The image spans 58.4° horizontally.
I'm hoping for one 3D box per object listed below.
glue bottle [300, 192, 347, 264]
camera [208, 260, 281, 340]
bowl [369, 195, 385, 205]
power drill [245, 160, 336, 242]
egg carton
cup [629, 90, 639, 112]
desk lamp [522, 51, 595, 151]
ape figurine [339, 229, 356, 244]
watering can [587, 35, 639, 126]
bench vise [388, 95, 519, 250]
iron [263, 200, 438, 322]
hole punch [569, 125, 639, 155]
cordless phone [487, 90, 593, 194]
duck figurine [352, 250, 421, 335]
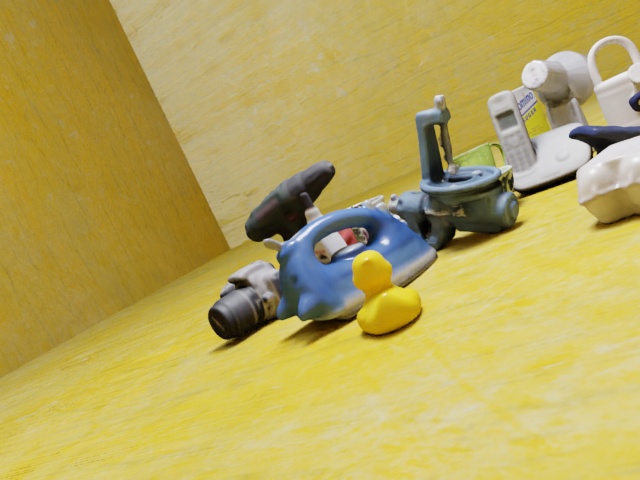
[{"bbox_3d":[0.008,0.003,0.919,0.037,0.173,0.078,-29,7,-33],"label":"glue bottle"},{"bbox_3d":[-0.132,0.103,0.968,0.137,0.101,0.142,-30,8,-41],"label":"camera"},{"bbox_3d":[0.102,-0.049,1.478,0.167,0.075,0.167,-25,6,3],"label":"bowl"},{"bbox_3d":[-0.027,-0.014,1.042,0.229,0.208,0.076,-21,8,35],"label":"power drill"},{"bbox_3d":[0.366,-0.077,0.659,0.151,0.069,0.107,-30,8,-39],"label":"egg carton"},{"bbox_3d":[0.568,-0.216,0.925,0.117,0.095,0.091,-25,6,2],"label":"cup"},{"bbox_3d":[0.496,-0.276,1.175,0.117,0.213,0.204,-19,9,46],"label":"desk lamp"},{"bbox_3d":[0.056,-0.009,1.231,0.076,0.092,0.078,-21,7,33],"label":"ape figurine"},{"bbox_3d":[0.580,-0.295,1.085,0.101,0.194,0.172,-26,6,-11],"label":"watering can"},{"bbox_3d":[0.173,-0.095,0.877,0.207,0.220,0.122,-22,7,30],"label":"bench vise"},{"bbox_3d":[0.046,0.016,0.809,0.259,0.141,0.118,-28,7,-26],"label":"iron"},{"bbox_3d":[0.436,-0.143,0.845,0.101,0.091,0.108,-24,6,6],"label":"hole punch"},{"bbox_3d":[0.379,-0.186,1.000,0.147,0.185,0.094,-21,7,31],"label":"cordless phone"},{"bbox_3d":[0.067,0.054,0.655,0.077,0.086,0.104,-25,6,1],"label":"duck figurine"}]
